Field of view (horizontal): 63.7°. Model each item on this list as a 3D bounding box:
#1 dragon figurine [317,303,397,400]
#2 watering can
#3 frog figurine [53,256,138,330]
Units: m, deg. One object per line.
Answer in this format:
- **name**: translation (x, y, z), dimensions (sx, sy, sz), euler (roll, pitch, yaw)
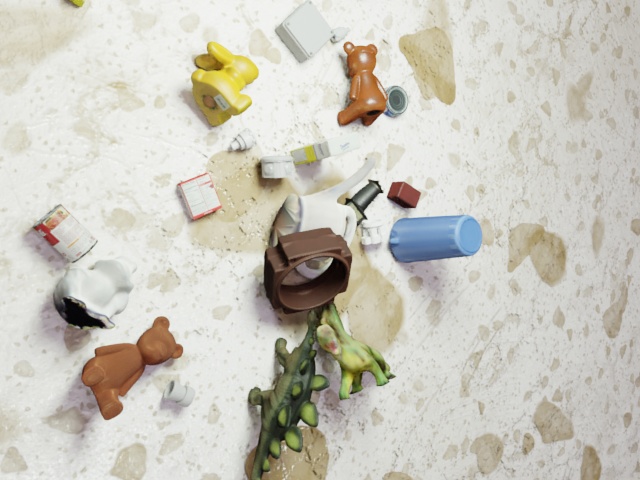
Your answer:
- **dragon figurine**: translation (0.084, 0.264, 1.317), dimensions (0.121, 0.409, 0.245), euler (-28, 78, 13)
- **watering can**: translation (0.004, -0.065, 1.283), dimensions (0.223, 0.105, 0.344), euler (12, 104, -34)
- **frog figurine**: translation (-0.451, 0.096, 1.044), dimensions (0.136, 0.120, 0.163), euler (31, 40, -21)
